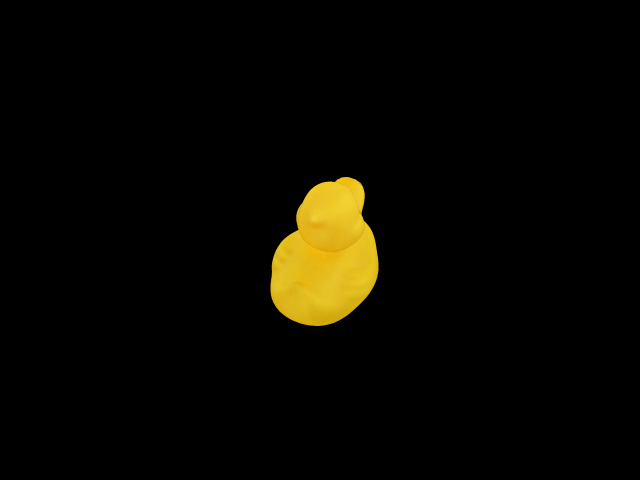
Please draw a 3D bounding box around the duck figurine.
[{"bbox_3d":[0.004,0.001,0.400,0.077,0.086,0.105,21,54,16],"label":"duck figurine"}]
